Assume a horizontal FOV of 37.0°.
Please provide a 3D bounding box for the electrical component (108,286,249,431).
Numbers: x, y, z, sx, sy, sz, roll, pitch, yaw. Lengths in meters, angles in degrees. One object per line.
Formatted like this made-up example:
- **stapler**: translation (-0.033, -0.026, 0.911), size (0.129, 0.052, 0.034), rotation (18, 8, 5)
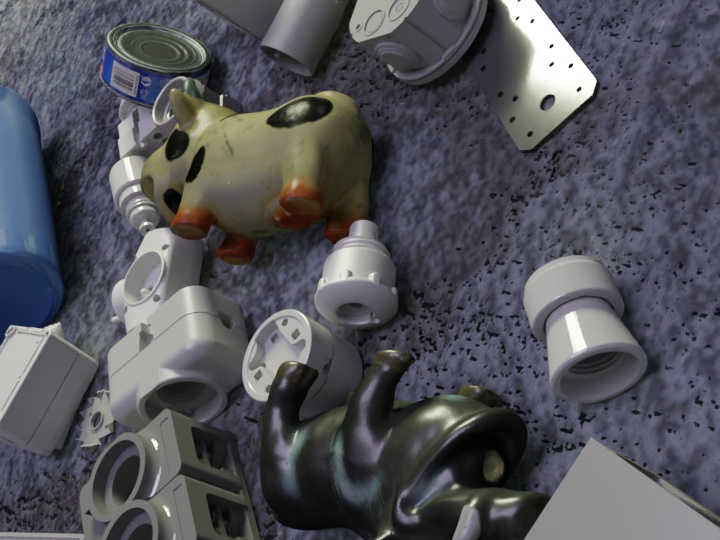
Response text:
- **electrical component**: translation (-0.118, 0.064, 0.699), size (0.095, 0.054, 0.059), rotation (-38, 44, 24)

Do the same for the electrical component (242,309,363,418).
- **electrical component**: translation (-0.032, 0.057, 0.619), size (0.055, 0.047, 0.055), rotation (-25, 50, 34)

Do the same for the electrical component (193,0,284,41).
- **electrical component**: translation (-0.105, -0.226, 0.823), size (0.056, 0.109, 0.109), rotation (-58, 39, 6)

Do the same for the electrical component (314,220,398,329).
- **electrical component**: translation (0.000, 0.000, 0.625), size (0.048, 0.048, 0.062), rotation (-24, 44, 35)

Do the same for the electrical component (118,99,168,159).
- **electrical component**: translation (-0.170, -0.117, 0.873), size (0.066, 0.048, 0.055), rotation (-35, 53, 27)

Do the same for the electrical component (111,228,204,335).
- **electrical component**: translation (-0.150, 0.019, 0.767), size (0.079, 0.044, 0.077), rotation (-19, 54, 35)

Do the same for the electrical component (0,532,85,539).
- **electrical component**: translation (-0.209, 0.213, 0.695), size (0.121, 0.063, 0.078), rotation (-12, 59, 42)

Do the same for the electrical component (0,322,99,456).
- **electrical component**: translation (-0.245, 0.087, 0.817), size (0.062, 0.061, 0.096), rotation (2, 60, 46)

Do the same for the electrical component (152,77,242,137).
- **electrical component**: translation (-0.123, -0.114, 0.813), size (0.048, 0.055, 0.066), rotation (-29, 48, 32)

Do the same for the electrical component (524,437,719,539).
- **electrical component**: translation (0.089, 0.175, 0.409), size (0.186, 0.060, 0.105), rotation (-57, 39, 2)

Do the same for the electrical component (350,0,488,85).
- **electrical component**: translation (0.036, -0.161, 0.675), size (0.080, 0.051, 0.080), rotation (-31, 44, 36)

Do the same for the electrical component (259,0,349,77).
- **electrical component**: translation (-0.035, -0.185, 0.775), size (0.043, 0.043, 0.081), rotation (22, 83, 50)

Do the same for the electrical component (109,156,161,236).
- **electrical component**: translation (-0.172, -0.055, 0.840), size (0.040, 0.040, 0.078), rotation (-43, 42, 19)

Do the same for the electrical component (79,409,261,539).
- **electrical component**: translation (-0.110, 0.167, 0.621), size (0.089, 0.062, 0.150), rotation (-43, 42, 19)

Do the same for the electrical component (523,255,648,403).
- **electrical component**: translation (0.103, 0.027, 0.498), size (0.045, 0.045, 0.055), rotation (-36, 44, 26)
